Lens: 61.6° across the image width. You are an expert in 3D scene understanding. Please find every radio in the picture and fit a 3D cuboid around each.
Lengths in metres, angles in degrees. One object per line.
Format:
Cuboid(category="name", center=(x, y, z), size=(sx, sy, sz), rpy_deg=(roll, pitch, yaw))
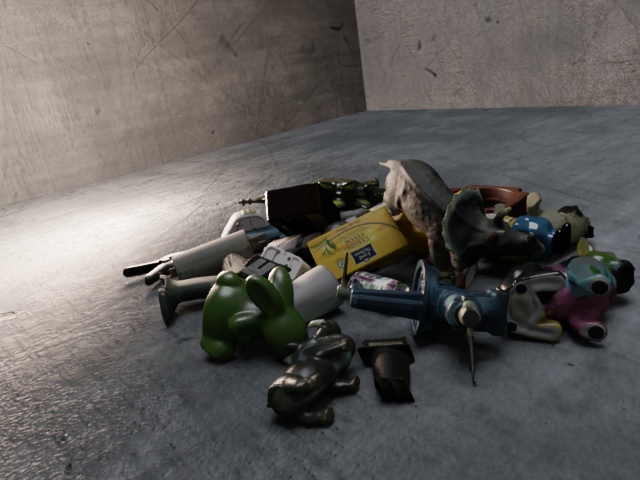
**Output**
Cuboid(category="radio", center=(-0.034, -0.057, 1.239), size=(0.131, 0.073, 0.229), rpy_deg=(-8, -16, 12))

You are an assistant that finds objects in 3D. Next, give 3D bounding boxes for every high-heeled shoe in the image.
Cuboid(category="high-heeled shoe", center=(-0.002, -0.004, 1.196), size=(0.249, 0.086, 0.145), rpy_deg=(-35, 41, -26))

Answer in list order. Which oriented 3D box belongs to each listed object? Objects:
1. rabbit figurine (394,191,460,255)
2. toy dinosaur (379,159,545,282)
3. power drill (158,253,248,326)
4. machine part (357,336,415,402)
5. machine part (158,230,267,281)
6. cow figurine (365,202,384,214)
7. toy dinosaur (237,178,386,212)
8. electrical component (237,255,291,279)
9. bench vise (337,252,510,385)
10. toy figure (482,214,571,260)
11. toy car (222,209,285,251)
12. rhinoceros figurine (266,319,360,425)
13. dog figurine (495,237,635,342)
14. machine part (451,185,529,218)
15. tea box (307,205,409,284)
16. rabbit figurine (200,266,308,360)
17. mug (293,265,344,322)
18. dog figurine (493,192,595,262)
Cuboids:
Cuboid(category="rabbit figurine", center=(0.245, -0.034, 1.096), size=(0.173, 0.162, 0.122), rpy_deg=(-24, 10, 29))
Cuboid(category="toy dinosaur", center=(0.190, -0.070, 0.941), size=(0.131, 0.192, 0.405), rpy_deg=(-34, 53, -10))
Cuboid(category="power drill", center=(-0.202, 0.098, 1.031), size=(0.207, 0.085, 0.232), rpy_deg=(-17, 24, -9))
Cuboid(category="machine part", center=(0.096, 0.175, 0.750), size=(0.084, 0.039, 0.139), rpy_deg=(0, 17, -1))
Cuboid(category="machine part", center=(-0.231, 0.041, 1.177), size=(0.243, 0.079, 0.079), rpy_deg=(-22, 21, -8))
Cuboid(category="cow figurine", center=(0.167, -0.043, 1.286), size=(0.098, 0.068, 0.167), rpy_deg=(-21, 19, -16))
Cuboid(category="toy dinosaur", center=(0.024, -0.119, 1.429), size=(0.472, 0.105, 0.198), rpy_deg=(-8, 2, 0))
Cuboid(category="electrical component", center=(-0.097, 0.062, 0.973), size=(0.075, 0.047, 0.119), rpy_deg=(23, 38, 31))
Cuboid(category="bench vise", center=(0.145, 0.095, 0.799), size=(0.241, 0.128, 0.224), rpy_deg=(6, 14, 2))
Cuboid(category="toy figure", center=(0.350, -0.001, 0.960), size=(0.082, 0.089, 0.180), rpy_deg=(12, -1, -44))
Cuboid(category="toy car", center=(-0.174, -0.025, 1.334), size=(0.162, 0.102, 0.109), rpy_deg=(-13, 21, -8))
Cuboid(category="rhinoceros figurine", center=(-0.005, 0.178, 0.744), size=(0.112, 0.073, 0.190), rpy_deg=(-11, 18, 28))
Cuboid(category="dog figurine", center=(0.383, 0.066, 0.836), size=(0.192, 0.108, 0.219), rpy_deg=(-1, 16, 27))
Cuboid(category="machine part", center=(0.356, -0.057, 1.220), size=(0.201, 0.087, 0.201), rpy_deg=(10, 25, 41))
Cuboid(category="tea box", center=(0.074, 0.018, 1.031), size=(0.170, 0.068, 0.098), rpy_deg=(-27, 65, -5))
Cuboid(category="rabbit figurine", center=(-0.087, 0.119, 0.854), size=(0.170, 0.159, 0.121), rpy_deg=(18, 20, 24))
Cuboid(category="mug", center=(-0.030, 0.099, 0.954), size=(0.107, 0.080, 0.110), rpy_deg=(-29, 32, -25))
Cuboid(category="dog figurine", center=(0.432, -0.007, 1.072), size=(0.190, 0.121, 0.172), rpy_deg=(10, -21, -43))
